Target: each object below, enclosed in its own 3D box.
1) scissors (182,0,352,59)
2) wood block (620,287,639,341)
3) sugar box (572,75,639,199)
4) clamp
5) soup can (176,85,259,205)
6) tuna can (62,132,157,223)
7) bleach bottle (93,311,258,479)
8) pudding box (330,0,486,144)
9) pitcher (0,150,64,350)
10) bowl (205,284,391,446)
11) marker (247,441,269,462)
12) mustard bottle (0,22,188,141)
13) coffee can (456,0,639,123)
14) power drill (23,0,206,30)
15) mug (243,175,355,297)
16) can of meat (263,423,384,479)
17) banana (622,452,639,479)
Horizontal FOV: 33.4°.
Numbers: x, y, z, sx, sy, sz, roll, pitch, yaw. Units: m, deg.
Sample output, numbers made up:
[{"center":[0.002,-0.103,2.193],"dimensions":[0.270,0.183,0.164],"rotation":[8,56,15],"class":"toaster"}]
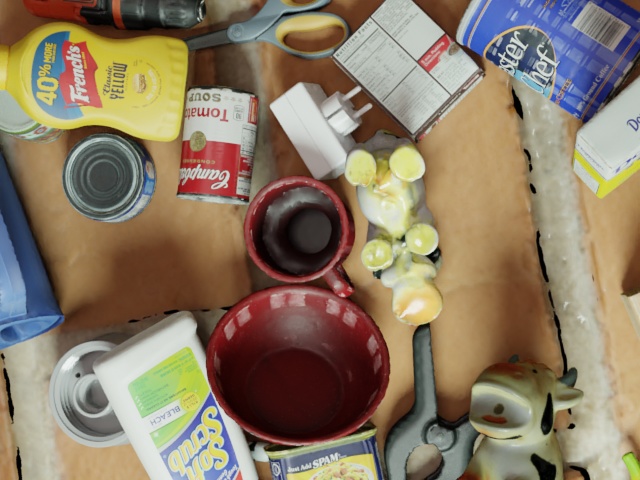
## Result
[{"center":[-0.068,-0.214,1.009],"dimensions":[0.202,0.016,0.096],"rotation":[6,88,12],"class":"scissors"},{"center":[0.333,0.125,0.880],"dimensions":[0.091,0.090,0.206],"rotation":[-23,85,10],"class":"wood block"},{"center":[0.252,-0.087,0.858],"dimensions":[0.093,0.176,0.048],"rotation":[-42,81,7],"class":"sugar box"},{"center":[0.118,0.169,0.949],"dimensions":[0.120,0.039,0.171],"rotation":[19,98,10],"class":"clamp"},{"center":[-0.094,-0.086,0.984],"dimensions":[0.068,0.068,0.102],"rotation":[5,89,11],"class":"soup can"},{"center":[-0.202,-0.060,1.022],"dimensions":[0.086,0.033,0.086],"rotation":[0,88,11],"class":"tuna can"},{"center":[-0.101,0.195,0.954],"dimensions":[0.102,0.068,0.251],"rotation":[-30,96,-16],"class":"bleach bottle"},{"center":[0.079,-0.158,0.966],"dimensions":[0.090,0.039,0.113],"rotation":[-45,79,8],"class":"pudding box"},{"center":[-0.334,-0.016,0.995],"dimensions":[0.149,0.145,0.243],"rotation":[-22,81,13],"class":"pitcher"},{"center":[-0.021,0.120,0.947],"dimensions":[0.162,0.055,0.162],"rotation":[3,53,-4],"class":"bowl"},{"center":[-0.077,0.196,0.996],"dimensions":[0.121,0.020,0.020],"rotation":[4,89,11],"class":"marker"},{"center":[-0.220,-0.148,0.975],"dimensions":[0.191,0.058,0.096],"rotation":[6,93,-14],"class":"mustard bottle"},{"center":[0.202,-0.176,0.908],"dimensions":[0.140,0.102,0.103],"rotation":[35,95,10],"class":"coffee can"},{"center":[-0.187,-0.294,1.013],"dimensions":[0.184,0.057,0.187],"rotation":[8,90,12],"class":"power drill"},{"center":[-0.006,0.001,0.956],"dimensions":[0.093,0.081,0.117],"rotation":[-39,81,8],"class":"mug"},{"center":[0.008,0.216,0.950],"dimensions":[0.102,0.057,0.084],"rotation":[-11,88,-10],"class":"can of meat"},{"center":[0.244,0.283,0.922],"dimensions":[0.070,0.037,0.198],"rotation":[33,94,27],"class":"banana"}]
